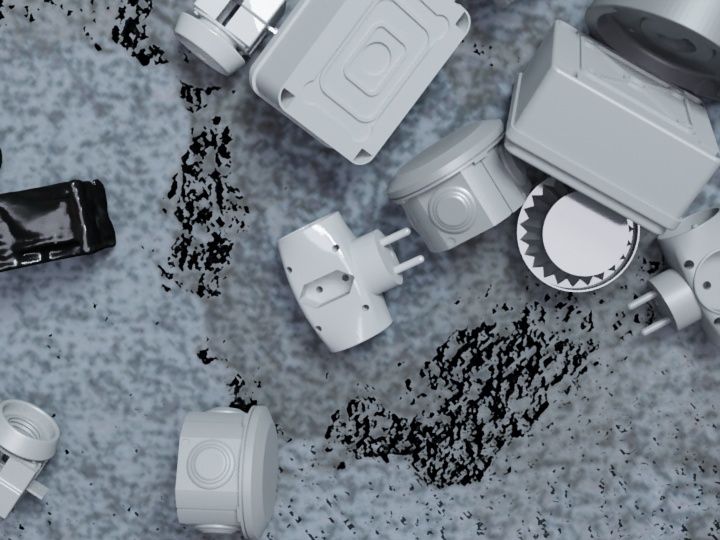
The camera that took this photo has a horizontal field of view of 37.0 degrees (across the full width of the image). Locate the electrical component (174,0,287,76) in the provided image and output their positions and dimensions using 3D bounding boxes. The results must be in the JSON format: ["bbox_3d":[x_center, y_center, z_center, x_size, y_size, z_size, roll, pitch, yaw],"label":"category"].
[{"bbox_3d":[-0.079,-0.151,0.648,0.066,0.048,0.055,37,87,-4],"label":"electrical component"}]

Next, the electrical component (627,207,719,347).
[{"bbox_3d":[0.206,0.013,0.669,0.079,0.044,0.077,-29,96,3],"label":"electrical component"}]

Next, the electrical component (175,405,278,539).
[{"bbox_3d":[-0.080,0.123,0.660,0.051,0.080,0.080,1,96,4],"label":"electrical component"}]

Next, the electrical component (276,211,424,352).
[{"bbox_3d":[0.000,0.000,0.661,0.079,0.043,0.077,-25,96,16],"label":"electrical component"}]

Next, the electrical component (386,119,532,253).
[{"bbox_3d":[0.060,-0.051,0.644,0.080,0.080,0.051,-33,101,3],"label":"electrical component"}]

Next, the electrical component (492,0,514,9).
[{"bbox_3d":[0.087,-0.197,0.628,0.051,0.080,0.080,37,94,-10],"label":"electrical component"}]

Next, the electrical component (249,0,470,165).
[{"bbox_3d":[-0.002,-0.130,0.632,0.078,0.057,0.113,34,95,-34],"label":"electrical component"}]

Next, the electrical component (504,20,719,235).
[{"bbox_3d":[0.144,-0.085,0.622,0.109,0.108,0.056,29,119,-4],"label":"electrical component"}]

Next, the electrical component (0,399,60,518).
[{"bbox_3d":[-0.220,0.115,0.674,0.066,0.048,0.055,34,102,-4],"label":"electrical component"}]

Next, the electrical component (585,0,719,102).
[{"bbox_3d":[0.193,-0.150,0.623,0.108,0.108,0.060,29,89,-4],"label":"electrical component"}]
